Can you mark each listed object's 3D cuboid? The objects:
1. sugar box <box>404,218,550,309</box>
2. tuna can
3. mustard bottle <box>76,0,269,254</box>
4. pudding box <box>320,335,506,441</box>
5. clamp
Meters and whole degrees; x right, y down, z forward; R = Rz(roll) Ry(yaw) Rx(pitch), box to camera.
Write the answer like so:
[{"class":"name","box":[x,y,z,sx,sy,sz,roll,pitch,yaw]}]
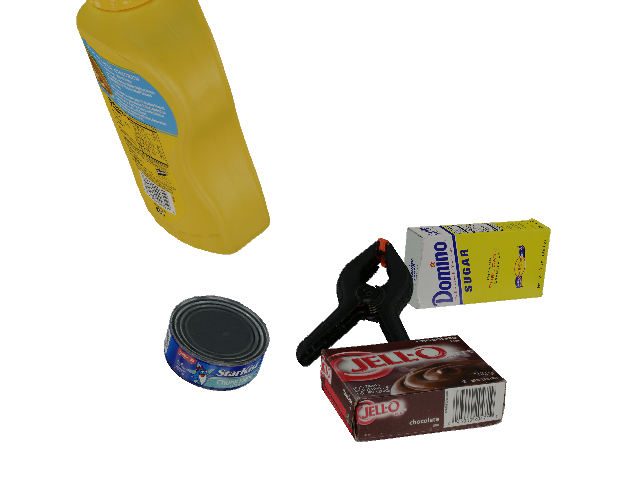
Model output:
[{"class":"sugar box","box":[0.187,0.028,1.282,0.176,0.093,0.048,-6,20,-23]},{"class":"tuna can","box":[-0.089,0.087,0.902,0.086,0.034,0.086,13,34,-9]},{"class":"mustard bottle","box":[-0.085,-0.083,0.573,0.058,0.191,0.096,-37,50,-20]},{"class":"pudding box","box":[0.064,0.104,0.771,0.113,0.039,0.090,-3,18,-15]},{"class":"clamp","box":[0.059,0.070,1.075,0.120,0.171,0.039,15,-38,15]}]
